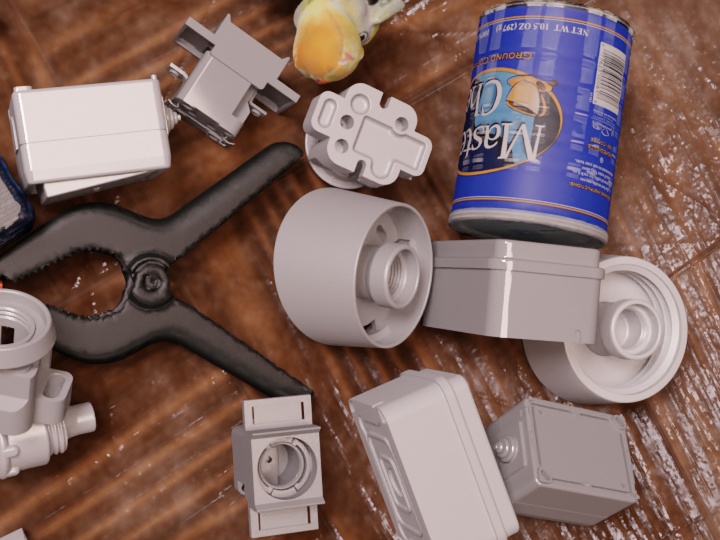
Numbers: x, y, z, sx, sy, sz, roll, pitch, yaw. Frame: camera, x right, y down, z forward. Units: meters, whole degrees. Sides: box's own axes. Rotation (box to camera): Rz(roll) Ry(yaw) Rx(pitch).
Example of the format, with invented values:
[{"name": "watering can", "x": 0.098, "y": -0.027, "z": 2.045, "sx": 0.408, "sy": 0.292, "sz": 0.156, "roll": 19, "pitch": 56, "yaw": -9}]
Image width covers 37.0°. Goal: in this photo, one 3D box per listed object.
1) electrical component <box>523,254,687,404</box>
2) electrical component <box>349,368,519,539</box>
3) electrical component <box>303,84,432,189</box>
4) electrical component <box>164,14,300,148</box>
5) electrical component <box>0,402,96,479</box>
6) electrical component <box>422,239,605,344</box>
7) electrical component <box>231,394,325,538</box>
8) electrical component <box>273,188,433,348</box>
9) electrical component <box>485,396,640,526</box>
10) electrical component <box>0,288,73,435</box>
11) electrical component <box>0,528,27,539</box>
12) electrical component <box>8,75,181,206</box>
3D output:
[{"name": "electrical component", "x": 0.173, "y": 0.040, "z": 0.738, "sx": 0.108, "sy": 0.060, "sz": 0.108, "roll": 1, "pitch": 88, "yaw": -20}, {"name": "electrical component", "x": 0.046, "y": 0.123, "z": 0.680, "sx": 0.057, "sy": 0.078, "sz": 0.113, "roll": -22, "pitch": 95, "yaw": -17}, {"name": "electrical component", "x": -0.002, "y": -0.082, "z": 0.681, "sx": 0.078, "sy": 0.057, "sz": 0.058, "roll": 23, "pitch": 81, "yaw": -18}, {"name": "electrical component", "x": -0.083, "y": -0.114, "z": 0.661, "sx": 0.081, "sy": 0.042, "sz": 0.063, "roll": 34, "pitch": 78, "yaw": -15}, {"name": "electrical component", "x": -0.184, "y": 0.090, "z": 0.615, "sx": 0.062, "sy": 0.048, "sz": 0.048, "roll": -10, "pitch": 91, "yaw": -27}, {"name": "electrical component", "x": 0.094, "y": 0.012, "z": 0.683, "sx": 0.078, "sy": 0.113, "sz": 0.057, "roll": 5, "pitch": 89, "yaw": -20}, {"name": "electrical component", "x": -0.052, "y": 0.116, "z": 0.651, "sx": 0.042, "sy": 0.064, "sz": 0.081, "roll": -2, "pitch": 89, "yaw": -21}, {"name": "electrical component", "x": 0.000, "y": 0.000, "z": 0.670, "sx": 0.099, "sy": 0.064, "sz": 0.099, "roll": -16, "pitch": 110, "yaw": -54}, {"name": "electrical component", "x": 0.124, "y": 0.128, "z": 0.710, "sx": 0.096, "sy": 0.061, "sz": 0.061, "roll": 14, "pitch": 53, "yaw": -23}, {"name": "electrical component", "x": -0.195, "y": 0.047, "z": 0.578, "sx": 0.078, "sy": 0.058, "sz": 0.057, "roll": 12, "pitch": 123, "yaw": -6}, {"name": "electrical component", "x": -0.164, "y": 0.242, "z": 0.583, "sx": 0.060, "sy": 0.105, "sz": 0.186, "roll": -24, "pitch": 96, "yaw": -19}, {"name": "electrical component", "x": -0.150, "y": -0.074, "z": 0.624, "sx": 0.096, "sy": 0.062, "sz": 0.061, "roll": -9, "pitch": 91, "yaw": -20}]
